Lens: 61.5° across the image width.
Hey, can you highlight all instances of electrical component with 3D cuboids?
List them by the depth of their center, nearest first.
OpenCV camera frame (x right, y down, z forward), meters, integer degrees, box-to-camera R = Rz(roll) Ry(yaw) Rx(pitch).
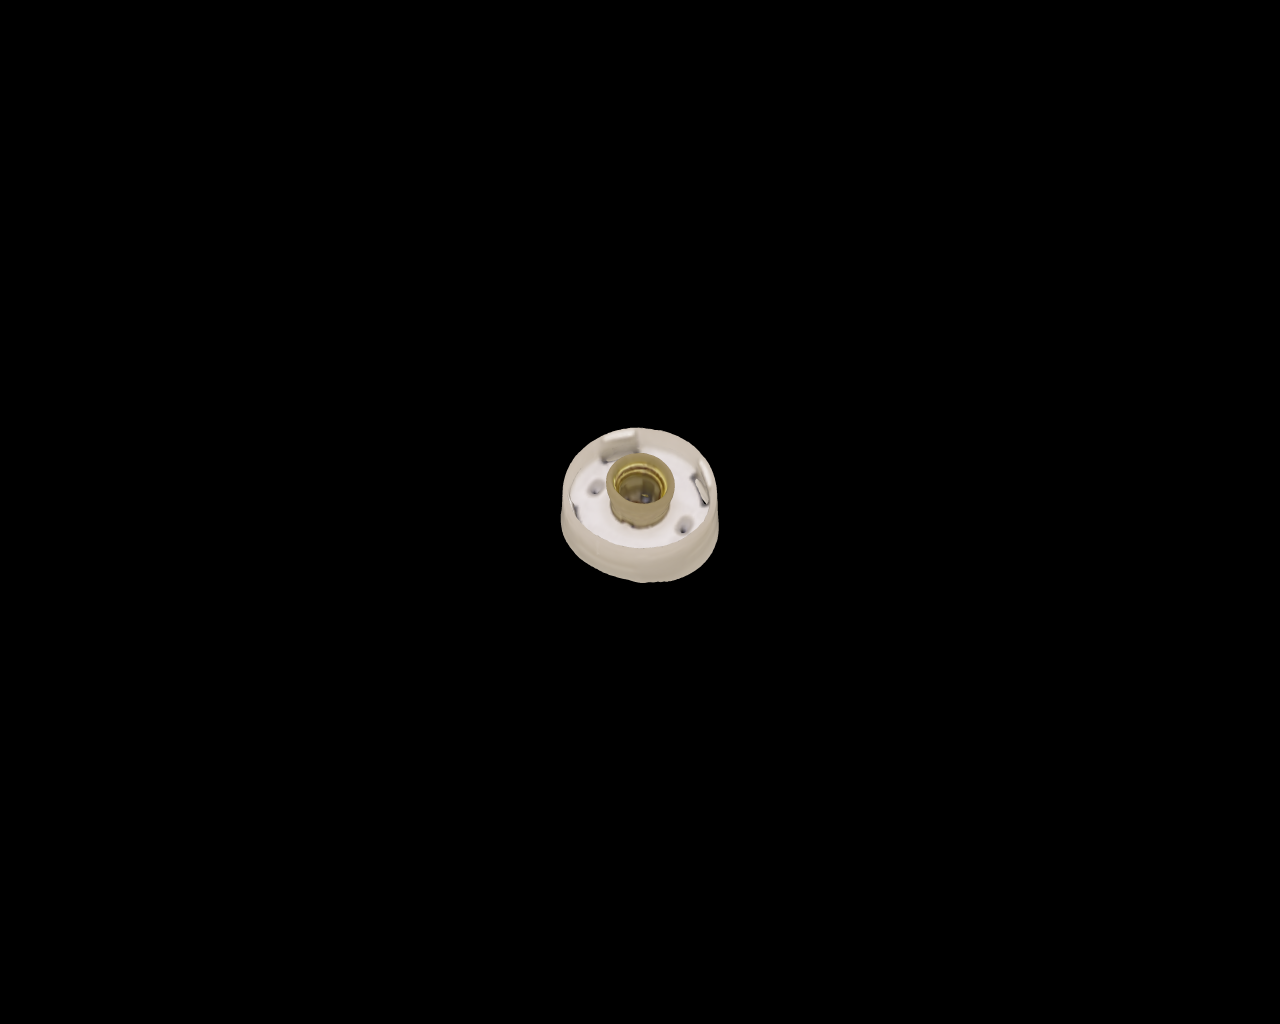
[{"bbox_3d":[0.001,-0.003,0.650,0.099,0.099,0.064,0,-34,0],"label":"electrical component"}]
